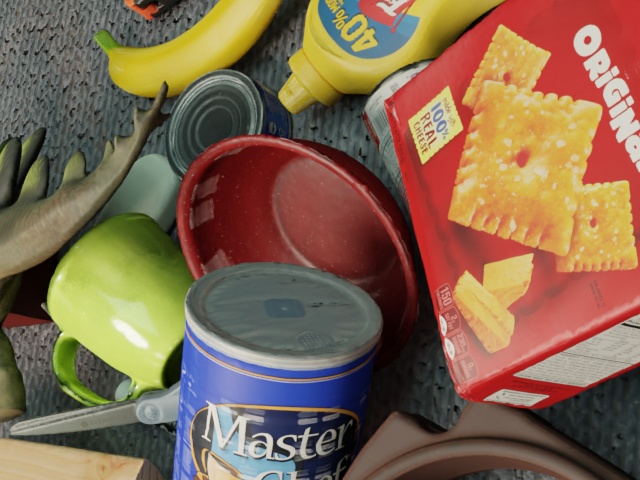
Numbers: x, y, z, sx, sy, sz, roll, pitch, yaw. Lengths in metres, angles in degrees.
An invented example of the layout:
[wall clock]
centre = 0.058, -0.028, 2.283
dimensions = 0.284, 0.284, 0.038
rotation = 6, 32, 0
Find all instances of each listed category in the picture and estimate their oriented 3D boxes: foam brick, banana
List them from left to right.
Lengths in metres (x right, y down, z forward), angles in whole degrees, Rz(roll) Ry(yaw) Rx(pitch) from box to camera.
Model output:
[foam brick]
centre = -0.232, 0.024, 0.796
dimensions = 0.053, 0.051, 0.078
rotation = -9, 73, 30
[banana]
centre = -0.088, -0.143, 0.743
dimensions = 0.198, 0.037, 0.069
rotation = -15, 97, 36

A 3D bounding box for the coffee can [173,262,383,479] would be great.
[coffee can]
centre = -0.027, 0.097, 0.577
dimensions = 0.103, 0.102, 0.140
rotation = 26, 120, 35

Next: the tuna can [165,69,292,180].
[tuna can]
centre = -0.063, -0.072, 0.724
dimensions = 0.086, 0.033, 0.086
rotation = -9, 72, 30

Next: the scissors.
[scissors]
centre = -0.094, 0.085, 0.646
dimensions = 0.202, 0.016, 0.096
rotation = 4, 113, 5

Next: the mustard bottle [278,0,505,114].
[mustard bottle]
centre = 0.048, -0.147, 0.659
dimensions = 0.192, 0.058, 0.096
rotation = -41, 60, 18

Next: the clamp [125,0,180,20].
[clamp]
centre = -0.075, -0.256, 0.781
dimensions = 0.165, 0.036, 0.210
rotation = 25, 90, 33

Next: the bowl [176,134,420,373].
[bowl]
centre = -0.004, 0.001, 0.625
dimensions = 0.162, 0.055, 0.162
rotation = 18, 129, 24

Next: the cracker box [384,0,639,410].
[cracker box]
centre = 0.130, -0.042, 0.451
dimensions = 0.214, 0.072, 0.164
rotation = -37, 54, 42

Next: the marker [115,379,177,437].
[marker]
centre = -0.087, 0.122, 0.696
dimensions = 0.121, 0.020, 0.020
rotation = 21, 89, 35

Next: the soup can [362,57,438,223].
[soup can]
centre = 0.073, -0.045, 0.609
dimensions = 0.069, 0.068, 0.102
rotation = -34, 61, 21

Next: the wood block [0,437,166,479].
[wood block]
centre = -0.193, 0.186, 0.675
dimensions = 0.206, 0.090, 0.090
rotation = 2, 50, 26
